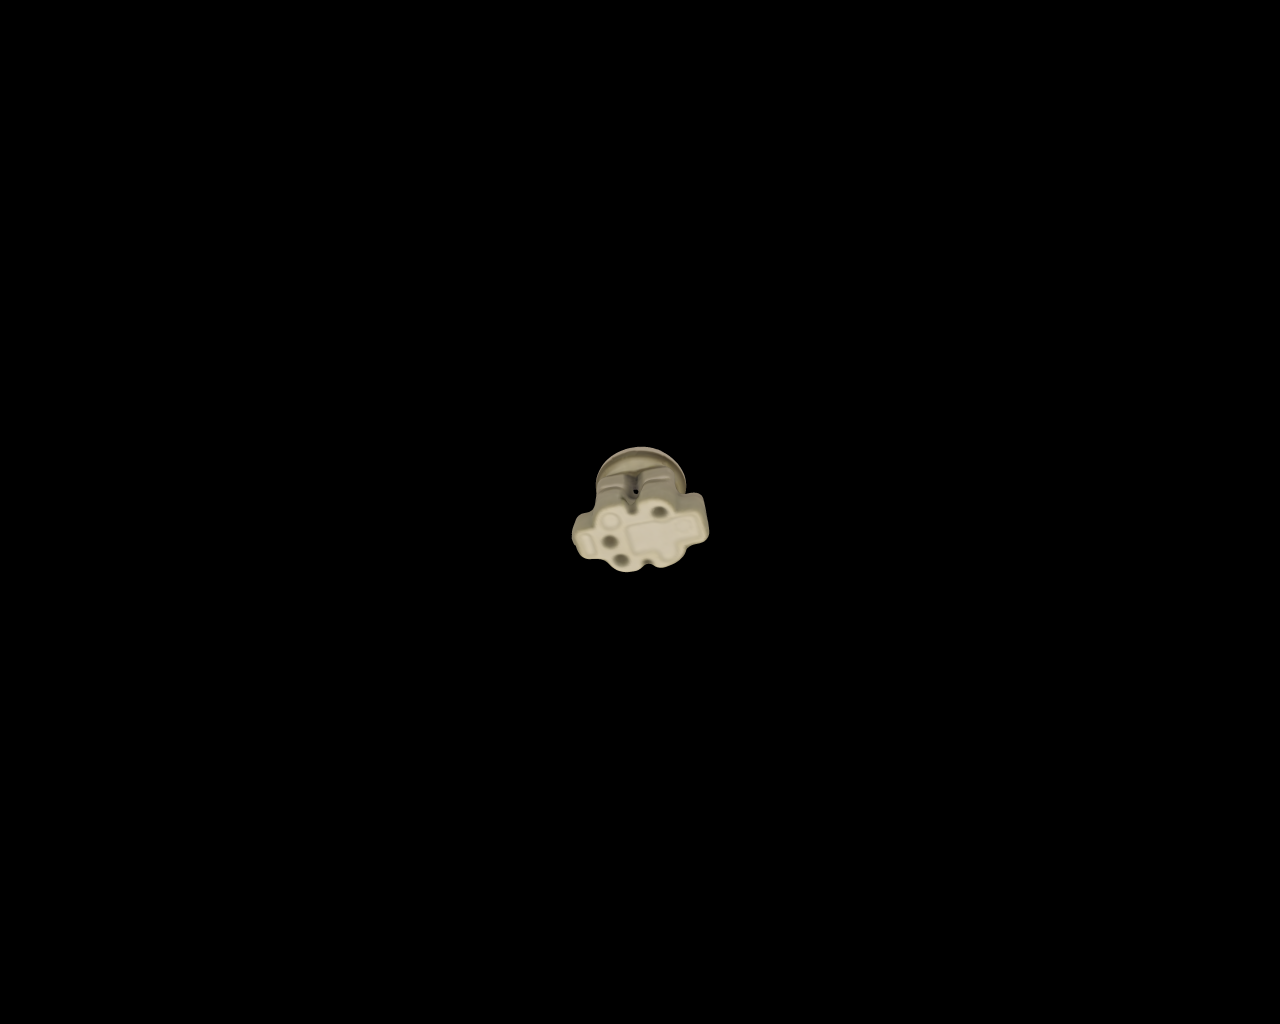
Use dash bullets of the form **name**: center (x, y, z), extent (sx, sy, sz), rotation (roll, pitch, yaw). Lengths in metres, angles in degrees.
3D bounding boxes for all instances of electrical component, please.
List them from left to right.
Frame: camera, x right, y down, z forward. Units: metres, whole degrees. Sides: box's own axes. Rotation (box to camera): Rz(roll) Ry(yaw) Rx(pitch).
- **electrical component**: center (0.001, -0.003, 0.650), extent (0.078, 0.058, 0.057), rotation (-10, 36, 8)
